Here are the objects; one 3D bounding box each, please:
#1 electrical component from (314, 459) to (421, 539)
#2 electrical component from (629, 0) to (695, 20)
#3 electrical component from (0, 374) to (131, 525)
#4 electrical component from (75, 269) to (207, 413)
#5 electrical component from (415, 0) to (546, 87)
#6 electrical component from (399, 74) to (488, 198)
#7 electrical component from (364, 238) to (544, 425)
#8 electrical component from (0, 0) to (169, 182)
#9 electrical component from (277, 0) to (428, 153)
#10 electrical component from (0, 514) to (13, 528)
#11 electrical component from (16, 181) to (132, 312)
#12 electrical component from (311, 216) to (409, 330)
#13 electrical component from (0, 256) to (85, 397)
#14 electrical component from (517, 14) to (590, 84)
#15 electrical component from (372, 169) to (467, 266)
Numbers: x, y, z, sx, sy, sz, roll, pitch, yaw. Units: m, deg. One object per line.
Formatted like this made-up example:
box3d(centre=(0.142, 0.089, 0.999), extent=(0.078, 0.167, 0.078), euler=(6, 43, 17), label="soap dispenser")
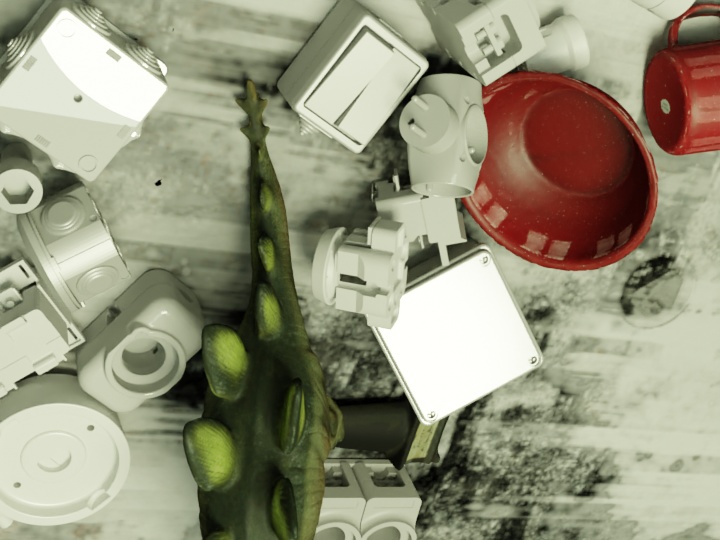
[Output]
box3d(centre=(-0.033, 0.214, 0.909), extent=(0.150, 0.061, 0.089), euler=(4, 117, -20), label="electrical component")
box3d(centre=(0.212, -0.213, 0.767), extent=(0.047, 0.055, 0.055), euler=(18, 110, -22), label="electrical component")
box3d(centre=(-0.228, 0.128, 0.799), extent=(0.108, 0.060, 0.108), euler=(-8, 119, -14), label="electrical component")
box3d(centre=(-0.159, 0.054, 0.784), extent=(0.095, 0.059, 0.054), euler=(-43, 122, 7), label="electrical component")
box3d(centre=(0.083, -0.171, 0.725), extent=(0.056, 0.089, 0.050), euler=(-33, 122, 1), label="electrical component")
box3d(centre=(0.052, -0.095, 0.726), extent=(0.079, 0.044, 0.077), euler=(21, 72, -61), label="electrical component")
box3d(centre=(0.070, 0.047, 0.841), extent=(0.109, 0.056, 0.108), euler=(-28, 102, -3), label="electrical component")
box3d(centre=(-0.183, -0.117, 0.691), extent=(0.100, 0.048, 0.099), euler=(36, 101, -30), label="electrical component")
box3d(centre=(-0.009, -0.127, 0.735), extent=(0.062, 0.061, 0.096), euler=(33, 103, -30), label="electrical component")
box3d(centre=(-0.288, 0.175, 0.821), extent=(0.035, 0.035, 0.061), euler=(-32, 125, 0), label="electrical component")
box3d(centre=(-0.193, -0.016, 0.724), extent=(0.051, 0.080, 0.080), euler=(-27, 122, -9), label="electrical component")
box3d(centre=(0.000, 0.000, 0.776), extent=(0.057, 0.058, 0.078), euler=(10, 116, 15), label="electrical component")
box3d(centre=(-0.265, 0.057, 0.748), extent=(0.121, 0.063, 0.078), euler=(-30, 122, -1), label="electrical component")
box3d(centre=(0.138, -0.159, 0.780), extent=(0.046, 0.040, 0.040), euler=(-20, 122, -1), label="electrical component")
box3d(centre=(0.044, -0.045, 0.801), extent=(0.064, 0.042, 0.081), euler=(-10, 121, 7), label="electrical component")
